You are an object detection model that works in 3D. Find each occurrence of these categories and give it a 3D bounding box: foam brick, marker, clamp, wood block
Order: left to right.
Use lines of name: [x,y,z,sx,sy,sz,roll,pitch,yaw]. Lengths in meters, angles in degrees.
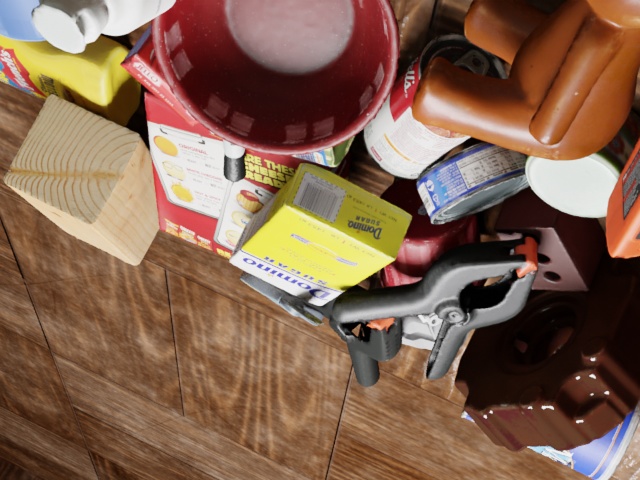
wood block: [-0.208,-0.049,1.002,0.091,0.090,0.206,26,171,5]
marker: [-0.066,-0.092,0.811,0.020,0.020,0.121,20,137,16]
clamp: [0.035,0.087,1.043,0.164,0.036,0.210,52,163,-12]
clamp: [0.108,0.055,0.839,0.172,0.039,0.120,-25,133,34]
foam brick: [0.179,-0.004,0.824,0.053,0.051,0.078,0,140,42]

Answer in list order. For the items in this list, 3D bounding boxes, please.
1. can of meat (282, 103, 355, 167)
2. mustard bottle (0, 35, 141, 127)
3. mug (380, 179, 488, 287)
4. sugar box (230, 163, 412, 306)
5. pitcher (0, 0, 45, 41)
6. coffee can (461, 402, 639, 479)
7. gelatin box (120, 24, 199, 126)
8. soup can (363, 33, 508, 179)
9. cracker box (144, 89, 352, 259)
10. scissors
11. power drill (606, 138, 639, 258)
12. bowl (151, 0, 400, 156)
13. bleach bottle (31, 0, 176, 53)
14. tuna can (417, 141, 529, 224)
can of meat: [-0.011,-0.109,0.777,0.084,0.102,0.057,17,159,16]
mustard bottle: [-0.257,-0.167,0.954,0.192,0.058,0.096,23,156,13]
mug: [0.078,-0.002,0.878,0.117,0.093,0.081,7,141,20]
sugar box: [-0.006,0.001,0.846,0.093,0.048,0.176,27,156,-9]
pitcher: [-0.212,-0.239,0.713,0.145,0.149,0.243,22,154,13]
coffee can: [0.215,0.147,0.983,0.140,0.102,0.103,25,151,10]
gelatin box: [-0.097,-0.143,0.813,0.073,0.089,0.030,42,150,-21]
soup can: [0.080,-0.092,0.757,0.068,0.068,0.102,33,152,-7]
cracker box: [-0.061,-0.057,0.941,0.164,0.072,0.214,23,150,9]
scissors: [-0.012,0.066,0.958,0.096,0.016,0.202,32,177,-30]
power drill: [0.281,-0.011,0.667,0.187,0.057,0.184,8,142,0]
bowl: [-0.025,-0.138,0.697,0.162,0.055,0.162,6,124,9]
bleach bottle: [-0.063,-0.194,0.527,0.068,0.250,0.102,23,151,11]
tuna can: [0.115,-0.044,0.783,0.034,0.086,0.086,67,152,10]
